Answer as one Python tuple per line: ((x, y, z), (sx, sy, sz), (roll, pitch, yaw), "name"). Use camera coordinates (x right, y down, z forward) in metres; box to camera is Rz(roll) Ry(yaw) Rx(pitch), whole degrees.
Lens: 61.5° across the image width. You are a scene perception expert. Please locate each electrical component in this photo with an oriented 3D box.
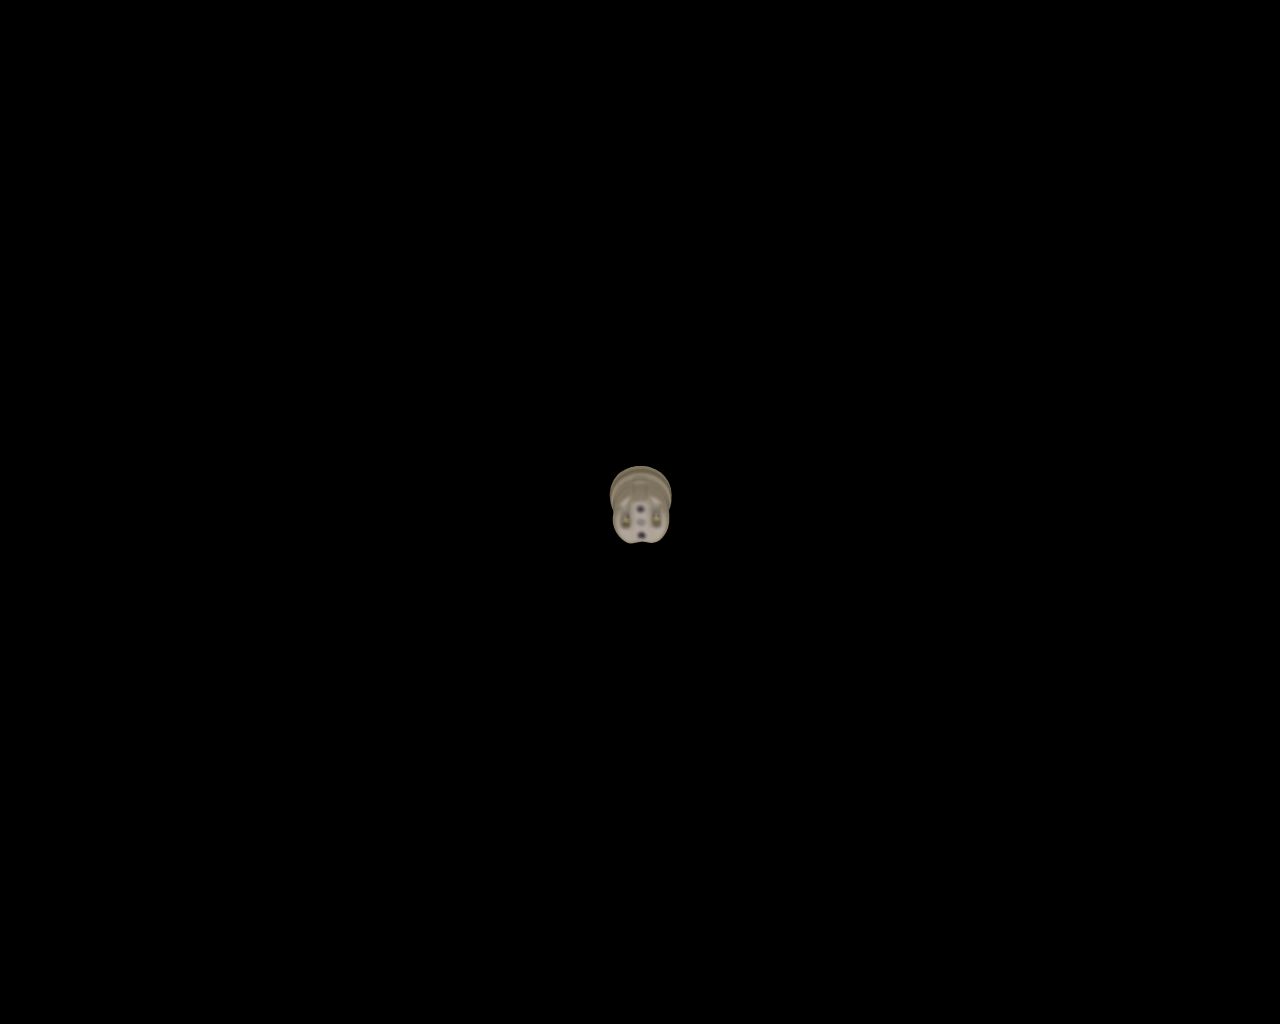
((0.001, -0.003, 0.650), (0.040, 0.040, 0.046), (0, 25, 0), "electrical component")
